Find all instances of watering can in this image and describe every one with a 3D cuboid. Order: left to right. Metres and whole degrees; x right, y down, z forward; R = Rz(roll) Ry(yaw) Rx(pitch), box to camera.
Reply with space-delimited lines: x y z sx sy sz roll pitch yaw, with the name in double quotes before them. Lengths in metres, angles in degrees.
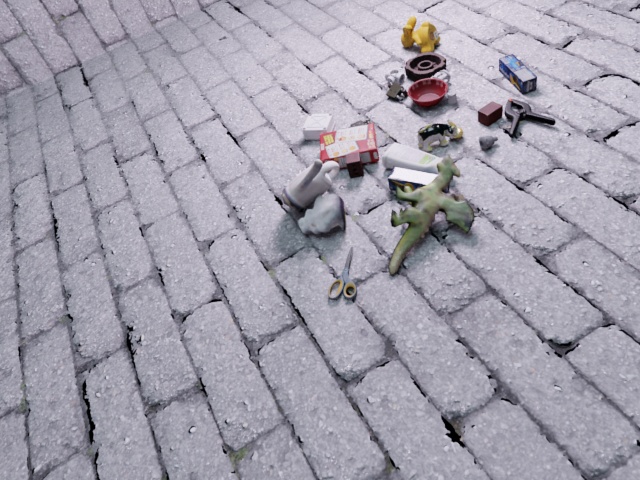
"watering can" -0.037 -0.192 1.730 0.223 0.348 0.104 -40 84 10

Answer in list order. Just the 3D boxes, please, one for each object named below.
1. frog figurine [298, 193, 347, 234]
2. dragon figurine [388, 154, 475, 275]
"frog figurine" 0.005 -0.086 1.717 0.159 0.120 0.140 -6 66 -3
"dragon figurine" 0.351 -0.076 1.591 0.243 0.120 0.417 3 70 19
